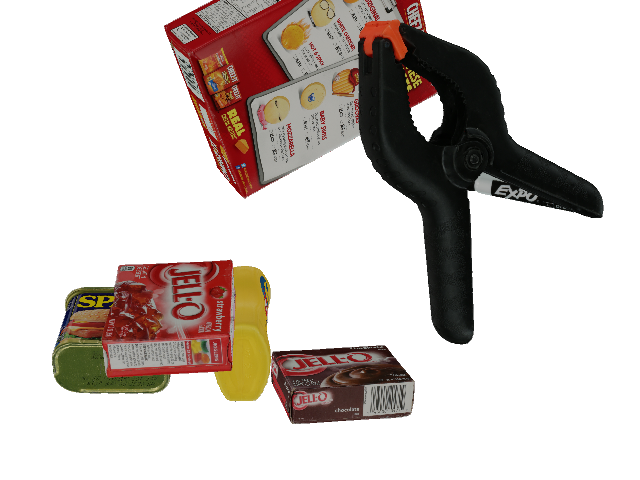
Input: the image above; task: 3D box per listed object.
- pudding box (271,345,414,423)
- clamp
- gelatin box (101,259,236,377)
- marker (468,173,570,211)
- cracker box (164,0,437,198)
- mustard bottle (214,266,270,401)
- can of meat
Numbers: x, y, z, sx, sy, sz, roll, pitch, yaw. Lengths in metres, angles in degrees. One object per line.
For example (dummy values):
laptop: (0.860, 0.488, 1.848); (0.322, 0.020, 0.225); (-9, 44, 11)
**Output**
pudding box: (0.018, 0.128, 0.960); (0.113, 0.039, 0.090); (0, 16, -14)
clamp: (0.066, -0.032, 0.549); (0.171, 0.120, 0.039); (45, -18, -21)
gelatin box: (-0.089, 0.044, 0.642); (0.073, 0.030, 0.089); (-2, 29, -1)
marker: (0.150, -0.039, 0.812); (0.121, 0.020, 0.020); (13, 5, 24)
cracker box: (-0.013, -0.160, 0.945); (0.213, 0.164, 0.072); (-30, 44, -12)
mustard bottle: (-0.083, 0.083, 1.156); (0.058, 0.096, 0.191); (-1, 28, -2)
can of meat: (-0.173, 0.085, 0.909); (0.102, 0.057, 0.084); (0, 30, -2)
